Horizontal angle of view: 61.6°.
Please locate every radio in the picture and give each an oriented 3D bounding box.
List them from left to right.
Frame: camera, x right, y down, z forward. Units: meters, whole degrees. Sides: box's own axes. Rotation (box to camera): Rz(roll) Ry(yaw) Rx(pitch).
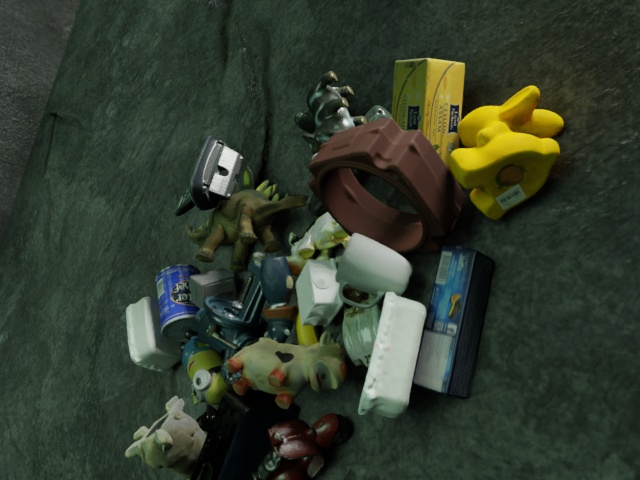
[{"bbox_3d":[-0.135,0.371,0.904,0.073,0.131,0.229,16,85,45],"label":"radio"}]

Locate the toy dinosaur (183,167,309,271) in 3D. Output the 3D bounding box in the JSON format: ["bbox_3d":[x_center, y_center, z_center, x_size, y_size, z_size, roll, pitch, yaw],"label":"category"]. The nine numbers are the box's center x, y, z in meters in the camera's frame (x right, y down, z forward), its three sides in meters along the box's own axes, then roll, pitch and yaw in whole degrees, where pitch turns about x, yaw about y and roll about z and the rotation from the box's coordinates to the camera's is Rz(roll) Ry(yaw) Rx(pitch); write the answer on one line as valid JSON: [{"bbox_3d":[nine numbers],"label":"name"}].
[{"bbox_3d":[-0.186,-0.037,1.153,0.472,0.105,0.198,-18,53,43],"label":"toy dinosaur"}]

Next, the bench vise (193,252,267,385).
[{"bbox_3d":[-0.139,0.144,1.016,0.224,0.128,0.240,27,97,44],"label":"bench vise"}]

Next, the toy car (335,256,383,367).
[{"bbox_3d":[0.069,0.106,0.872,0.073,0.056,0.202,-29,55,33],"label":"toy car"}]

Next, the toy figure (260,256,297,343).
[{"bbox_3d":[-0.072,0.106,0.948,0.064,0.058,0.154,-8,88,62],"label":"toy figure"}]

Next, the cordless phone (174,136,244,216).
[{"bbox_3d":[-0.252,-0.124,1.149,0.184,0.088,0.146,-23,47,52],"label":"cordless phone"}]

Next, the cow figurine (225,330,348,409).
[{"bbox_3d":[-0.041,0.199,0.857,0.195,0.085,0.127,1,31,37],"label":"cow figurine"}]

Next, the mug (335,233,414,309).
[{"bbox_3d":[0.082,0.054,0.812,0.107,0.080,0.109,19,61,10],"label":"mug"}]

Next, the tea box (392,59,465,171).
[{"bbox_3d":[0.165,-0.188,0.831,0.068,0.098,0.169,15,110,48],"label":"tea box"}]

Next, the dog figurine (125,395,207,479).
[{"bbox_3d":[-0.222,0.381,0.928,0.121,0.190,0.172,-42,5,-6],"label":"dog figurine"}]

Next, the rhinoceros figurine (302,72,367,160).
[{"bbox_3d":[0.017,-0.203,0.941,0.112,0.073,0.190,-27,58,27],"label":"rhinoceros figurine"}]

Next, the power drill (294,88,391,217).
[{"bbox_3d":[0.024,-0.182,1.020,0.232,0.086,0.207,-46,44,19],"label":"power drill"}]

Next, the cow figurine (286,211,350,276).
[{"bbox_3d":[-0.004,-0.003,0.977,0.167,0.068,0.098,-29,41,29],"label":"cow figurine"}]

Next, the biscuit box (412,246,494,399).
[{"bbox_3d":[0.188,0.112,0.750,0.059,0.062,0.202,5,76,46],"label":"biscuit box"}]

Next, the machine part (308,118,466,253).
[{"bbox_3d":[0.094,-0.070,0.801,0.201,0.201,0.087,-4,45,52],"label":"machine part"}]

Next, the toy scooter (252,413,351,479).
[{"bbox_3d":[-0.047,0.333,0.832,0.184,0.135,0.075,-52,47,17],"label":"toy scooter"}]

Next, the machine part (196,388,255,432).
[{"bbox_3d":[-0.163,0.326,1.000,0.139,0.084,0.039,-36,7,16],"label":"machine part"}]

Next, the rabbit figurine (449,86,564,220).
[{"bbox_3d":[0.252,-0.143,0.763,0.162,0.121,0.173,-43,29,23],"label":"rabbit figurine"}]

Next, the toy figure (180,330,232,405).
[{"bbox_3d":[-0.227,0.252,1.080,0.180,0.089,0.082,-133,36,-54],"label":"toy figure"}]
